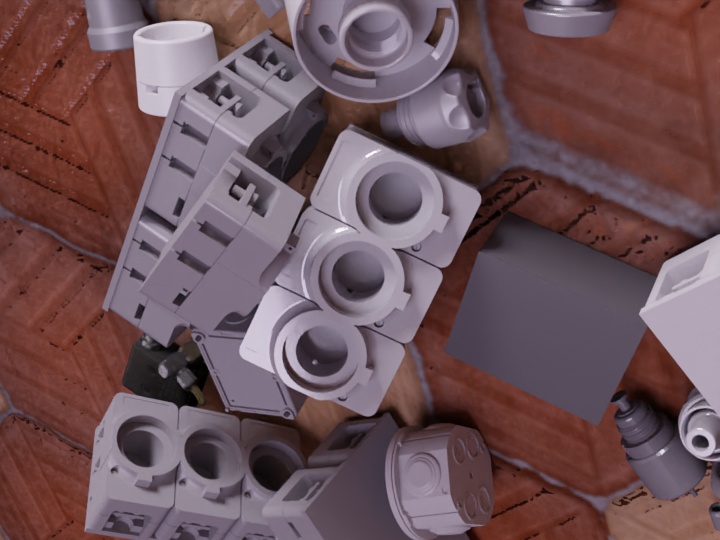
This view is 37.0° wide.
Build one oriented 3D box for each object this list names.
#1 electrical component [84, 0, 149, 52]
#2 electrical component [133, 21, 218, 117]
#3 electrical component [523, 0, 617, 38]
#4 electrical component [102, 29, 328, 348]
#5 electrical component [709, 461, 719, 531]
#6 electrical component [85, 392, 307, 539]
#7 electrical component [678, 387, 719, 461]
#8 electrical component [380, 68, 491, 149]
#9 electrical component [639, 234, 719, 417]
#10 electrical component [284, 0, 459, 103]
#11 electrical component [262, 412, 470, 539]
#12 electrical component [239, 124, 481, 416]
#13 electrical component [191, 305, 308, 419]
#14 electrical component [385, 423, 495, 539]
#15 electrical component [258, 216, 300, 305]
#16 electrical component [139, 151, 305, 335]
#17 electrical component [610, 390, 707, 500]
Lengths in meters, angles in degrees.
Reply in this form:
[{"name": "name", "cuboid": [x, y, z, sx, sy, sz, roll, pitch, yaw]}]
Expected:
[{"name": "electrical component", "cuboid": [-0.158, -0.168, 0.692, 0.040, 0.040, 0.046, 5, 117, 27]}, {"name": "electrical component", "cuboid": [-0.116, -0.129, 0.685, 0.055, 0.055, 0.047, 10, 121, 23]}, {"name": "electrical component", "cuboid": [0.108, -0.151, 0.550, 0.066, 0.048, 0.055, 10, 117, 23]}, {"name": "electrical component", "cuboid": [-0.090, -0.046, 0.690, 0.060, 0.105, 0.186, 34, 131, 5]}, {"name": "electrical component", "cuboid": [0.246, 0.139, 0.665, 0.066, 0.048, 0.055, -7, 124, 33]}, {"name": "electrical component", "cuboid": [-0.121, 0.154, 0.808, 0.150, 0.089, 0.061, 15, 134, -22]}, {"name": "electrical component", "cuboid": [0.210, 0.093, 0.638, 0.048, 0.062, 0.048, 7, 103, 31]}, {"name": "electrical component", "cuboid": [0.041, -0.091, 0.627, 0.062, 0.043, 0.043, -11, 114, 35]}, {"name": "electrical component", "cuboid": [0.242, 0.011, 0.571, 0.150, 0.061, 0.089, -32, 101, 40]}, {"name": "electrical component", "cuboid": [0.007, -0.145, 0.594, 0.099, 0.064, 0.099, -2, 134, -2]}, {"name": "electrical component", "cuboid": [0.020, 0.214, 0.794, 0.060, 0.105, 0.186, -15, 112, 47]}, {"name": "electrical component", "cuboid": [0.000, 0.000, 0.646, 0.089, 0.061, 0.150, 25, 101, -2]}, {"name": "electrical component", "cuboid": [-0.070, 0.062, 0.784, 0.062, 0.061, 0.096, 3, 130, 26]}, {"name": "electrical component", "cuboid": [0.056, 0.147, 0.753, 0.051, 0.080, 0.080, -14, 112, 30]}, {"name": "electrical component", "cuboid": [-0.024, 0.013, 0.722, 0.095, 0.059, 0.054, 47, 130, -6]}, {"name": "electrical component", "cuboid": [-0.074, -0.012, 0.601, 0.056, 0.050, 0.089, 34, 129, -12]}, {"name": "electrical component", "cuboid": [0.186, 0.109, 0.681, 0.040, 0.040, 0.078, -30, 102, 39]}]
